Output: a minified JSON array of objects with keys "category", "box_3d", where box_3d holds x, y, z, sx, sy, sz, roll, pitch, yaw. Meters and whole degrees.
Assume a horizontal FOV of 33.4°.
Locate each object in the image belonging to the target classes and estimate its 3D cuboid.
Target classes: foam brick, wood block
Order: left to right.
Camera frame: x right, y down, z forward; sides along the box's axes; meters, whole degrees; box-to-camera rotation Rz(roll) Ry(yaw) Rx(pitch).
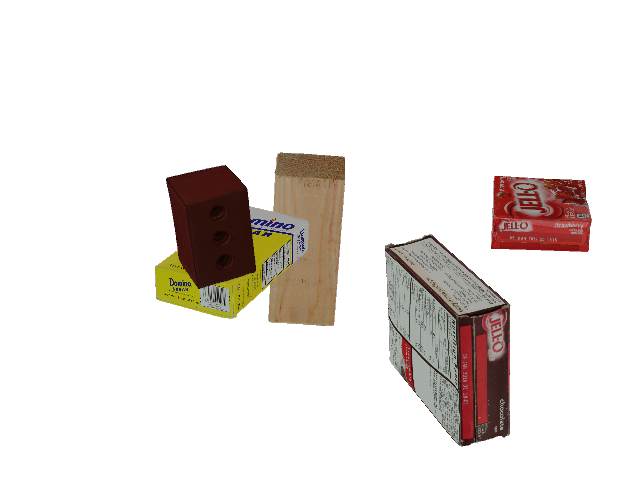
[{"category":"foam brick","box_3d":[-0.087,-0.012,0.852,0.053,0.078,0.051,-16,31,-18]},{"category":"wood block","box_3d":[-0.019,-0.002,1.398,0.090,0.206,0.091,4,24,-1]}]

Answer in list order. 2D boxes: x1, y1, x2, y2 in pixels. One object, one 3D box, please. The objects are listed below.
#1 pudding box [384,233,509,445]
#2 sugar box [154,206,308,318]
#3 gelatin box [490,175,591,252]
[{"category":"pudding box","box_3d":[0.077,0.059,0.661,0.039,0.090,0.114,-11,25,-17]},{"category":"sugar box","box_3d":[-0.090,0.018,1.135,0.093,0.048,0.176,13,31,21]},{"category":"gelatin box","box_3d":[0.171,-0.022,0.833,0.073,0.030,0.089,3,24,9]}]
